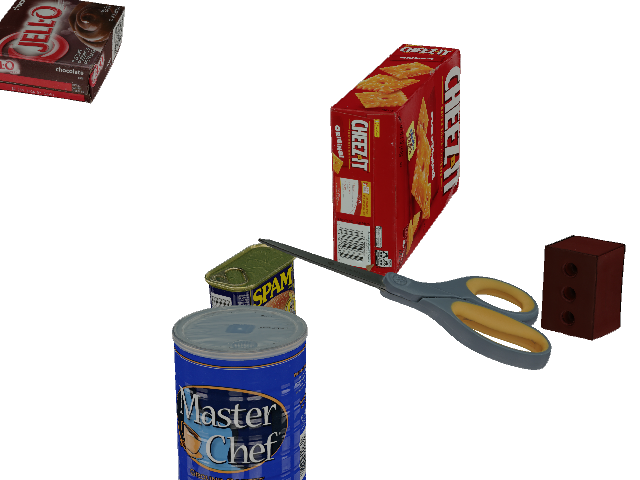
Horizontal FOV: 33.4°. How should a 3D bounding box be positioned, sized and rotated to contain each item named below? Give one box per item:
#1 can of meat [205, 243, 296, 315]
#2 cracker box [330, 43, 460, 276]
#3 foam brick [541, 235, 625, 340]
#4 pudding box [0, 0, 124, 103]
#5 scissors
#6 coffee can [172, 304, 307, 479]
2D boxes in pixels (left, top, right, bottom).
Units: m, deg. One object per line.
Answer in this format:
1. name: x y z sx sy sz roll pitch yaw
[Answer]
1. can of meat: -0.066 0.062 1.068 0.058 0.084 0.101 12 27 30
2. cracker box: 0.079 -0.084 1.044 0.072 0.164 0.213 9 28 21
3. foam brick: 0.227 0.040 0.924 0.053 0.078 0.051 12 20 40
4. pudding box: -0.215 -0.158 0.866 0.090 0.039 0.113 9 35 0
5. scissors: 0.065 0.028 0.720 0.202 0.016 0.096 27 29 15
6. coffee can: -0.061 0.132 0.827 0.103 0.140 0.103 0 16 0
